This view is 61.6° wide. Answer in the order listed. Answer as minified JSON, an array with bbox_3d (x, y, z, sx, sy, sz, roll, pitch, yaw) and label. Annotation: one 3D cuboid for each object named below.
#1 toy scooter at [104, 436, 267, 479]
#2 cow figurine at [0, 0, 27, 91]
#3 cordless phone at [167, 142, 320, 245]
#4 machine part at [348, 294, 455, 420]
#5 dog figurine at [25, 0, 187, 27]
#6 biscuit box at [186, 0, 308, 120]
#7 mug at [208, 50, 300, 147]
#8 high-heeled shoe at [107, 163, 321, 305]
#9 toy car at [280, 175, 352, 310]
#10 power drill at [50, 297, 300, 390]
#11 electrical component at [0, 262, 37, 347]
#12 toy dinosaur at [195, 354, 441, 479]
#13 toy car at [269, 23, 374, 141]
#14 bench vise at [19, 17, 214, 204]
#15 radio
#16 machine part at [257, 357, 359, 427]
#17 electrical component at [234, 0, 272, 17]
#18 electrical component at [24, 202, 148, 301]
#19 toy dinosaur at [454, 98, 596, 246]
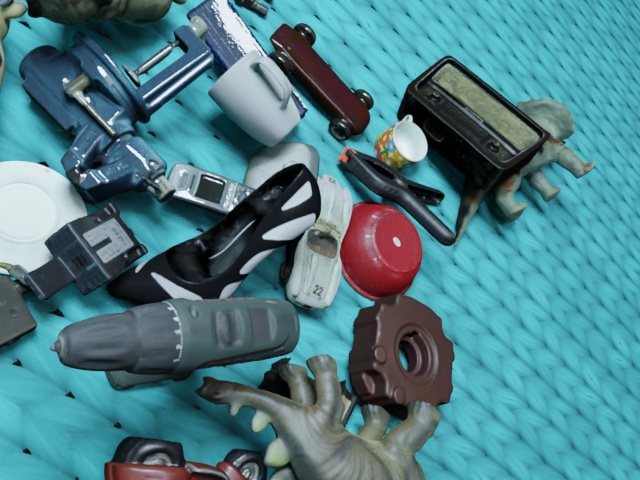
[{"bbox_3d":[-0.141,0.281,0.557,0.184,0.075,0.135,22,65,-30],"label":"toy scooter"},{"bbox_3d":[-0.356,-0.181,0.537,0.085,0.127,0.195,13,69,-33],"label":"cow figurine"},{"bbox_3d":[-0.099,-0.079,0.698,0.184,0.089,0.146,20,65,-21],"label":"cordless phone"},{"bbox_3d":[0.121,0.164,0.760,0.179,0.056,0.179,18,59,-34],"label":"machine part"},{"bbox_3d":[-0.229,-0.279,0.604,0.172,0.121,0.191,-5,39,-19],"label":"dog figurine"},{"bbox_3d":[-0.100,-0.241,0.750,0.063,0.059,0.202,-36,97,-2],"label":"biscuit box"},{"bbox_3d":[-0.070,-0.178,0.679,0.107,0.110,0.081,48,51,-16],"label":"mug"},{"bbox_3d":[-0.115,-0.006,0.601,0.249,0.145,0.086,-12,41,-21],"label":"high-heeled shoe"},{"bbox_3d":[-0.002,-0.002,0.748,0.073,0.056,0.202,23,64,-25],"label":"toy car"},{"bbox_3d":[-0.152,0.099,0.529,0.232,0.207,0.086,-1,69,-36],"label":"power drill"},{"bbox_3d":[-0.323,0.068,0.525,0.102,0.045,0.078,-25,87,-36],"label":"electrical component"},{"bbox_3d":[0.064,0.278,0.614,0.471,0.105,0.198,30,53,-16],"label":"toy dinosaur"},{"bbox_3d":[0.000,-0.242,0.831,0.202,0.053,0.089,42,68,-19],"label":"toy car"},{"bbox_3d":[-0.208,-0.164,0.617,0.224,0.128,0.240,43,75,10],"label":"bench vise"},{"bbox_3d":[0.250,-0.197,0.907,0.131,0.073,0.230,-37,71,-24],"label":"radio"},{"bbox_3d":[-0.013,0.201,0.687,0.138,0.039,0.084,37,66,-20],"label":"machine part"},{"bbox_3d":[-0.116,-0.387,0.824,0.094,0.021,0.063,28,62,-23],"label":"electrical component"},{"bbox_3d":[-0.247,0.015,0.563,0.074,0.048,0.119,57,26,-6],"label":"electrical component"},{"bbox_3d":[0.353,-0.145,0.995,0.405,0.131,0.192,-23,71,-28],"label":"toy dinosaur"}]
